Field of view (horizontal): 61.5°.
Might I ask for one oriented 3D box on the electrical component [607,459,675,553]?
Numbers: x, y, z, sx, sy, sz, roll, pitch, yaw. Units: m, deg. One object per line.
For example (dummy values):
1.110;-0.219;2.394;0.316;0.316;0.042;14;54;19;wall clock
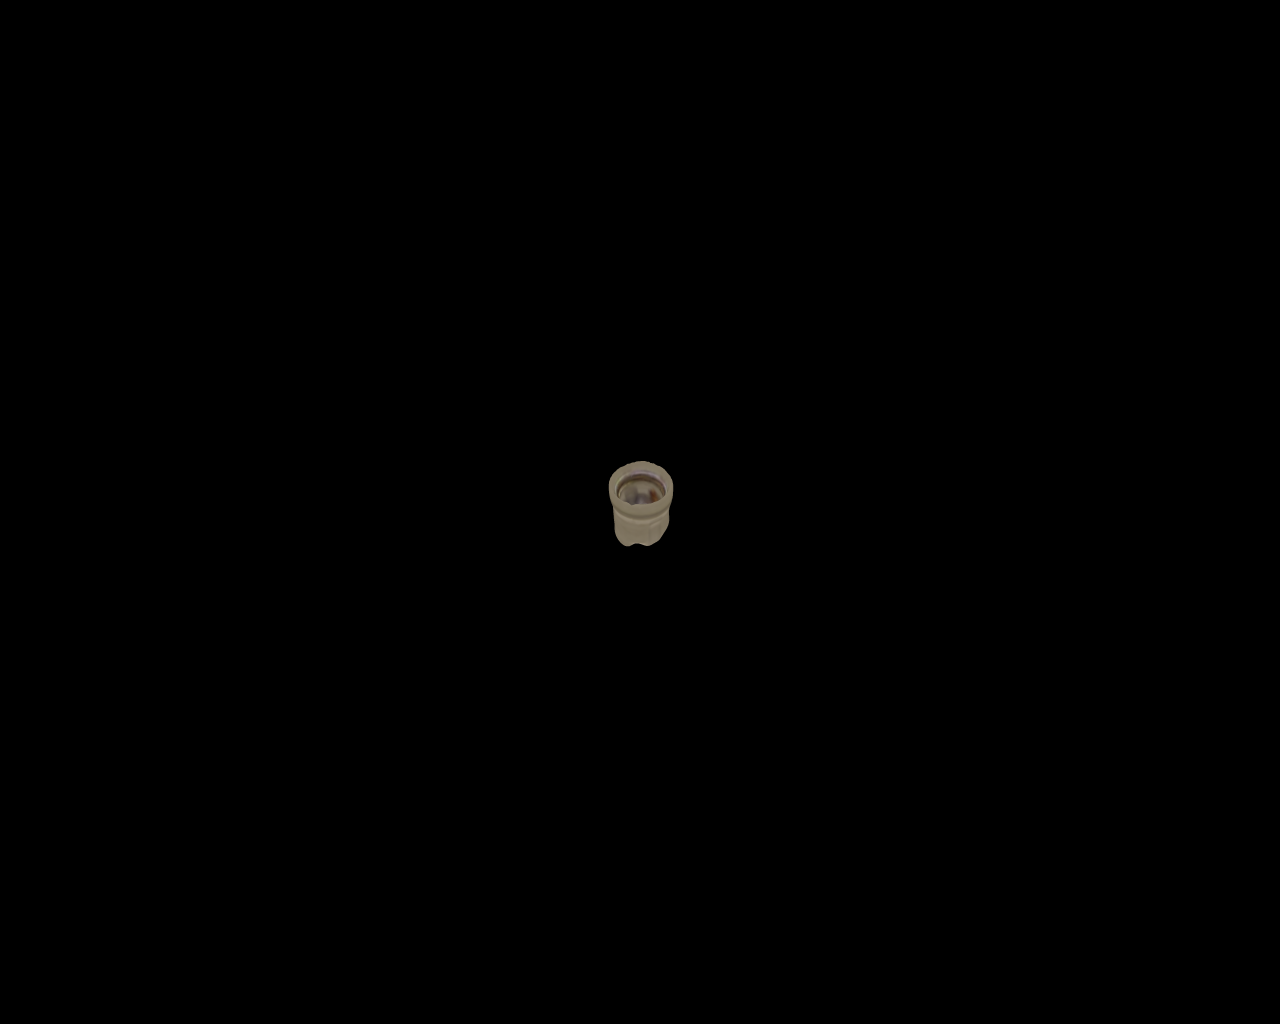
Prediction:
0.001;-0.003;0.650;0.040;0.040;0.046;0;-42;0;electrical component
